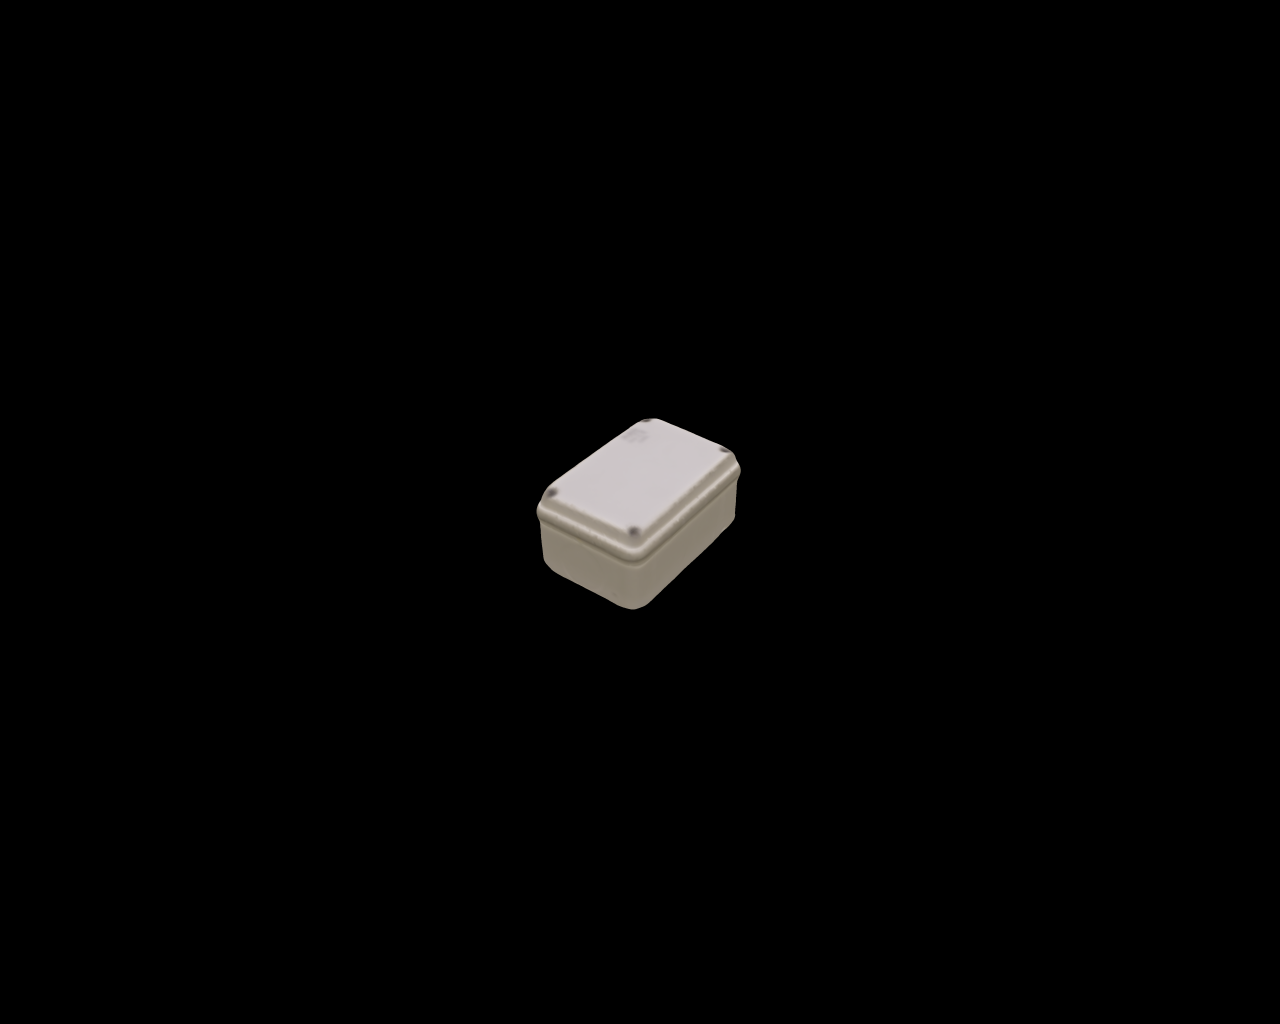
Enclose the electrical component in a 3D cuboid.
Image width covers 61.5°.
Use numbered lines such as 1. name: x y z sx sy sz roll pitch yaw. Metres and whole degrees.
1. electrical component: 0.001 -0.003 0.650 0.078 0.057 0.113 25 45 28
